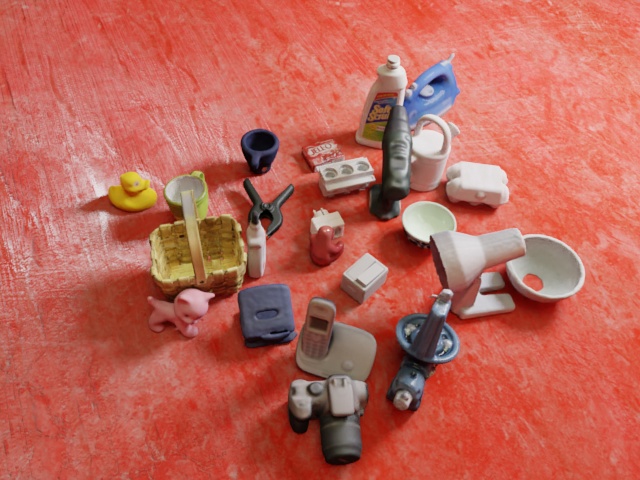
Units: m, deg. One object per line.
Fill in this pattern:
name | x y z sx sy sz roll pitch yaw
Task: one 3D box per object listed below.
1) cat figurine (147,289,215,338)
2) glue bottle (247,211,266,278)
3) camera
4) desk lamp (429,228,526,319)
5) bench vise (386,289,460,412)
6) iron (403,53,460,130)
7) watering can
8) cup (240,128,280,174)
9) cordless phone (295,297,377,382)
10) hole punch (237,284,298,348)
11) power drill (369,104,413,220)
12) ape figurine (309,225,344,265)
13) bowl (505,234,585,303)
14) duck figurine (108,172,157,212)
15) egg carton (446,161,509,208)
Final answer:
cat figurine | -0.266 0.128 1.091 0.127 0.118 0.067 7 52 1
glue bottle | -0.130 0.001 1.166 0.037 0.173 0.078 1 52 -4
camera | 0.018 0.310 0.988 0.143 0.101 0.136 -1 53 -6
desk lamp | 0.306 0.059 1.135 0.203 0.213 0.117 -7 53 -10
bench vise | 0.194 0.198 1.015 0.121 0.220 0.207 8 52 1
iron | 0.273 -0.393 1.524 0.118 0.141 0.259 38 59 22
watering can | 0.260 -0.220 1.357 0.100 0.194 0.173 23 54 12
cup | -0.144 -0.193 1.363 0.091 0.095 0.118 7 52 1
cordless phone | 0.033 0.177 1.038 0.147 0.185 0.094 12 53 4
hole punch | -0.101 0.146 1.109 0.109 0.091 0.101 -8 54 -11
power drill | 0.161 -0.158 1.292 0.075 0.208 0.229 4 52 -1
ape figurine | 0.011 0.004 1.227 0.077 0.092 0.076 31 56 18
bowl | 0.470 0.073 1.228 0.167 0.075 0.167 3 52 -3
duck figurine | -0.424 -0.117 1.284 0.104 0.086 0.077 2 52 -3
egg carton | 0.377 -0.131 1.378 0.150 0.069 0.107 7 52 0
